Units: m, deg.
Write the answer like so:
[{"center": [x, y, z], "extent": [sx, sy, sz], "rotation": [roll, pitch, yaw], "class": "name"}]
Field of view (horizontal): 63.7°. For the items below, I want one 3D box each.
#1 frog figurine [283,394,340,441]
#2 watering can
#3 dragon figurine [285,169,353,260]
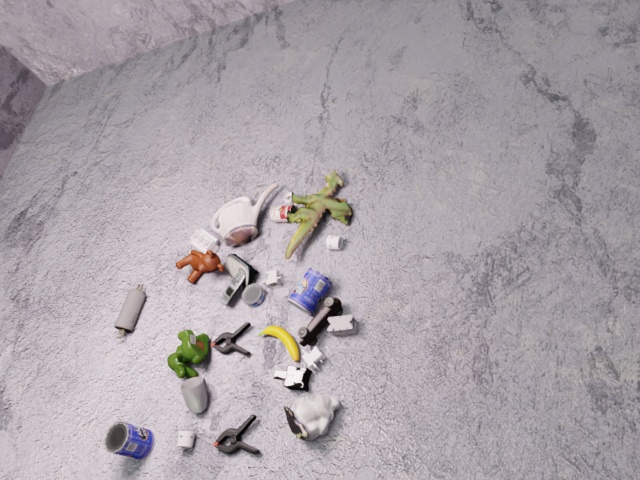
[{"center": [-0.020, 0.543, 1.612], "extent": [0.161, 0.120, 0.139], "rotation": [-21, 32, -34], "class": "frog figurine"}, {"center": [-0.310, -0.102, 2.160], "extent": [0.346, 0.229, 0.102], "rotation": [-26, -37, 10], "class": "watering can"}, {"center": [0.006, -0.101, 2.013], "extent": [0.242, 0.419, 0.120], "rotation": [-1, -31, 17], "class": "dragon figurine"}]
